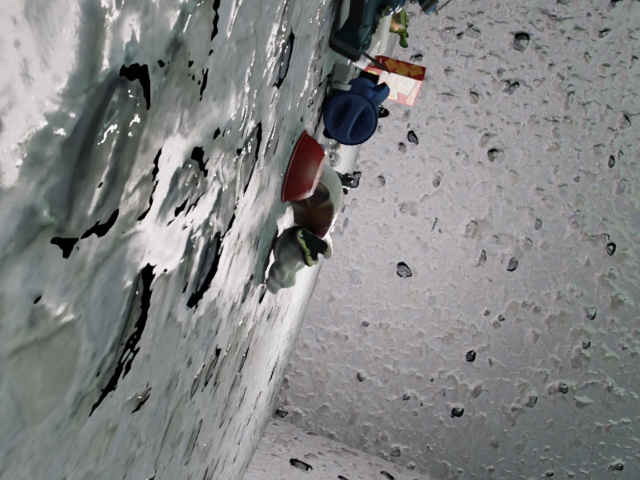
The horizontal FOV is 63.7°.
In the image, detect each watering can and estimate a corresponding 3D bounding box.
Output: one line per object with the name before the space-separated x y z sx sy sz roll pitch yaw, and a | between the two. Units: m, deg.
watering can | 0.004 -0.066 1.312 0.228 0.104 0.341 -65 154 -63

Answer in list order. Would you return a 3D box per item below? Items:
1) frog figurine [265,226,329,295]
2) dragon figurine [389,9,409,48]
frog figurine | -0.077 0.044 1.187 0.157 0.121 0.141 -33 -154 27
dragon figurine | 0.271 -0.825 1.815 0.237 0.122 0.421 92 6 -47
